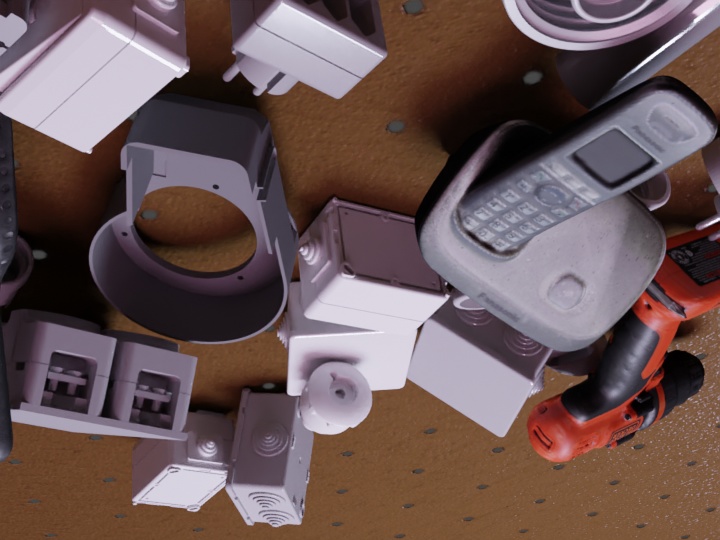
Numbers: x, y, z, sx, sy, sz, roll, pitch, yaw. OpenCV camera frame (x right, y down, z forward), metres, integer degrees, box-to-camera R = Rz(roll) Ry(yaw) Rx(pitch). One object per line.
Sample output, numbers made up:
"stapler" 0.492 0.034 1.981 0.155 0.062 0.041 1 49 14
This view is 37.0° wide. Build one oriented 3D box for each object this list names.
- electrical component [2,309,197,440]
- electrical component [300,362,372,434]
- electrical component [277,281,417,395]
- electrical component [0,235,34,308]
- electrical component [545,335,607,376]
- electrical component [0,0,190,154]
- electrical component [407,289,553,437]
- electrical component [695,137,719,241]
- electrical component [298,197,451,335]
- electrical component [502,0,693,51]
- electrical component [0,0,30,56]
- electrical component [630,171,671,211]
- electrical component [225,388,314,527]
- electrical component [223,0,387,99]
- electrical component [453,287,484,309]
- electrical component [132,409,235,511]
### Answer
"electrical component" -0.198 0.071 0.708 0.105 0.060 0.186 17 165 -34
"electrical component" -0.023 0.096 0.764 0.048 0.048 0.062 7 151 -22
"electrical component" -0.010 0.047 0.778 0.100 0.048 0.099 -3 147 -7
"electrical component" -0.229 0.002 0.674 0.040 0.040 0.046 10 149 -25
"electrical component" 0.140 0.054 0.825 0.079 0.043 0.077 -23 144 22
"electrical component" -0.125 -0.111 0.501 0.096 0.061 0.061 -31 140 32
"electrical component" 0.089 0.064 0.790 0.100 0.048 0.099 32 147 12
"electrical component" 0.255 -0.040 0.696 0.074 0.052 0.138 -30 140 30
"electrical component" 0.000 0.000 0.696 0.096 0.061 0.061 12 142 -27
"electrical component" 0.111 -0.148 0.493 0.108 0.060 0.108 -5 147 -4
"electrical component" -0.192 -0.117 0.483 0.089 0.055 0.050 -30 141 32
"electrical component" 0.159 -0.043 0.683 0.044 0.044 0.065 9 149 -24
"electrical component" -0.072 0.156 0.888 0.048 0.099 0.099 2 148 9
"electrical component" -0.037 -0.112 0.530 0.066 0.047 0.077 20 138 -36
"electrical component" 0.078 -0.011 0.691 0.044 0.065 0.044 -6 164 -2
"electrical component" -0.145 0.154 0.902 0.062 0.061 0.096 14 141 -30
